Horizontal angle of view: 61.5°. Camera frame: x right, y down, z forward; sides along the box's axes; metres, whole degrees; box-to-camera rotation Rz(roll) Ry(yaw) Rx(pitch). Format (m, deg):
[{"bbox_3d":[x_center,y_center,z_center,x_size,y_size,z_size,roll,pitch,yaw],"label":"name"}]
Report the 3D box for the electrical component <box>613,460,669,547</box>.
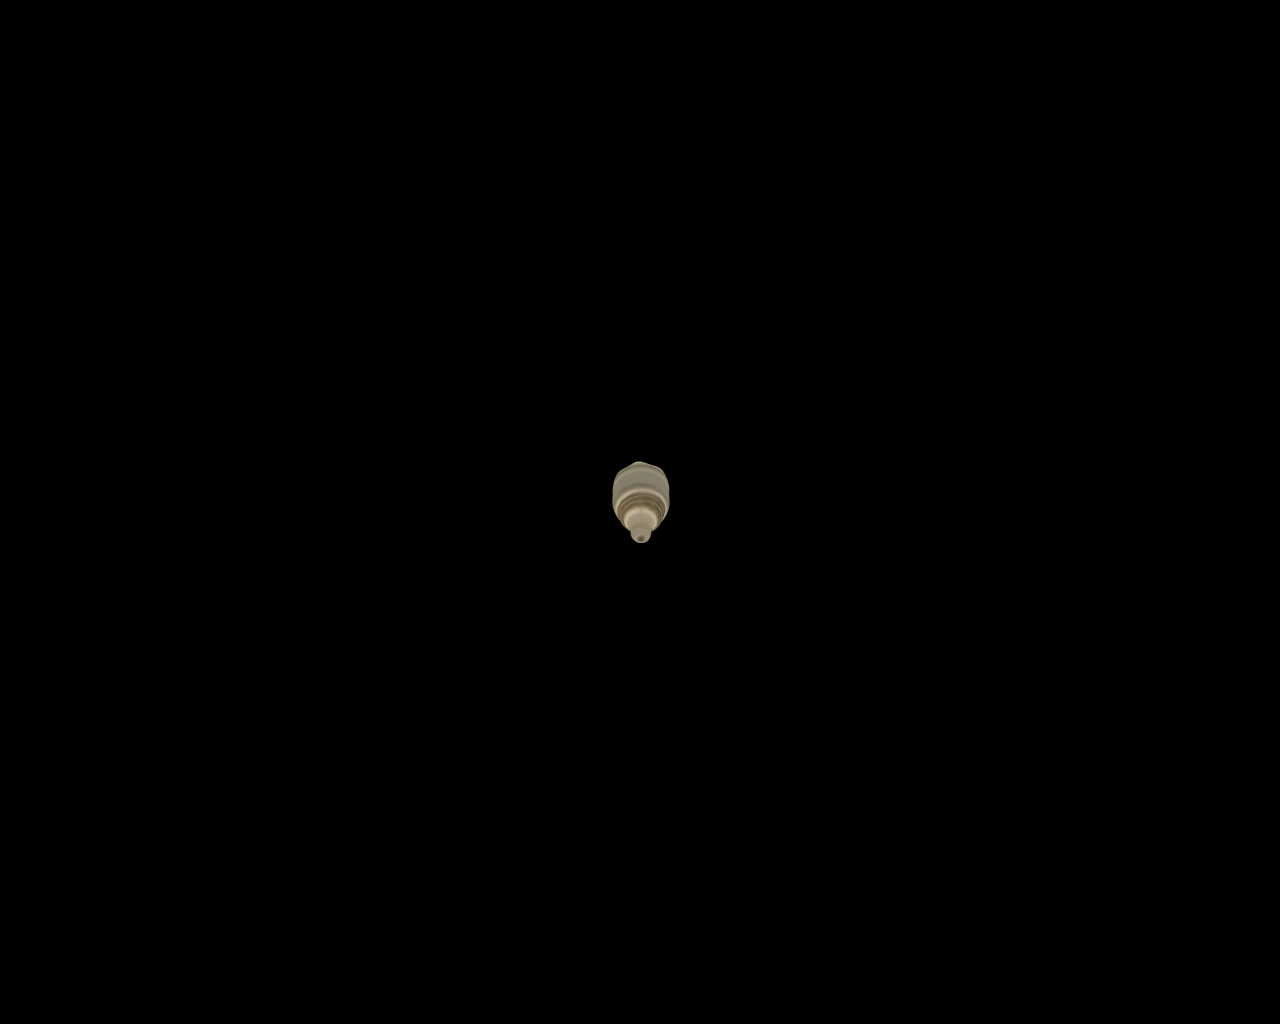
[{"bbox_3d":[0.001,-0.003,0.650,0.035,0.035,0.061,0,38,0],"label":"electrical component"}]
